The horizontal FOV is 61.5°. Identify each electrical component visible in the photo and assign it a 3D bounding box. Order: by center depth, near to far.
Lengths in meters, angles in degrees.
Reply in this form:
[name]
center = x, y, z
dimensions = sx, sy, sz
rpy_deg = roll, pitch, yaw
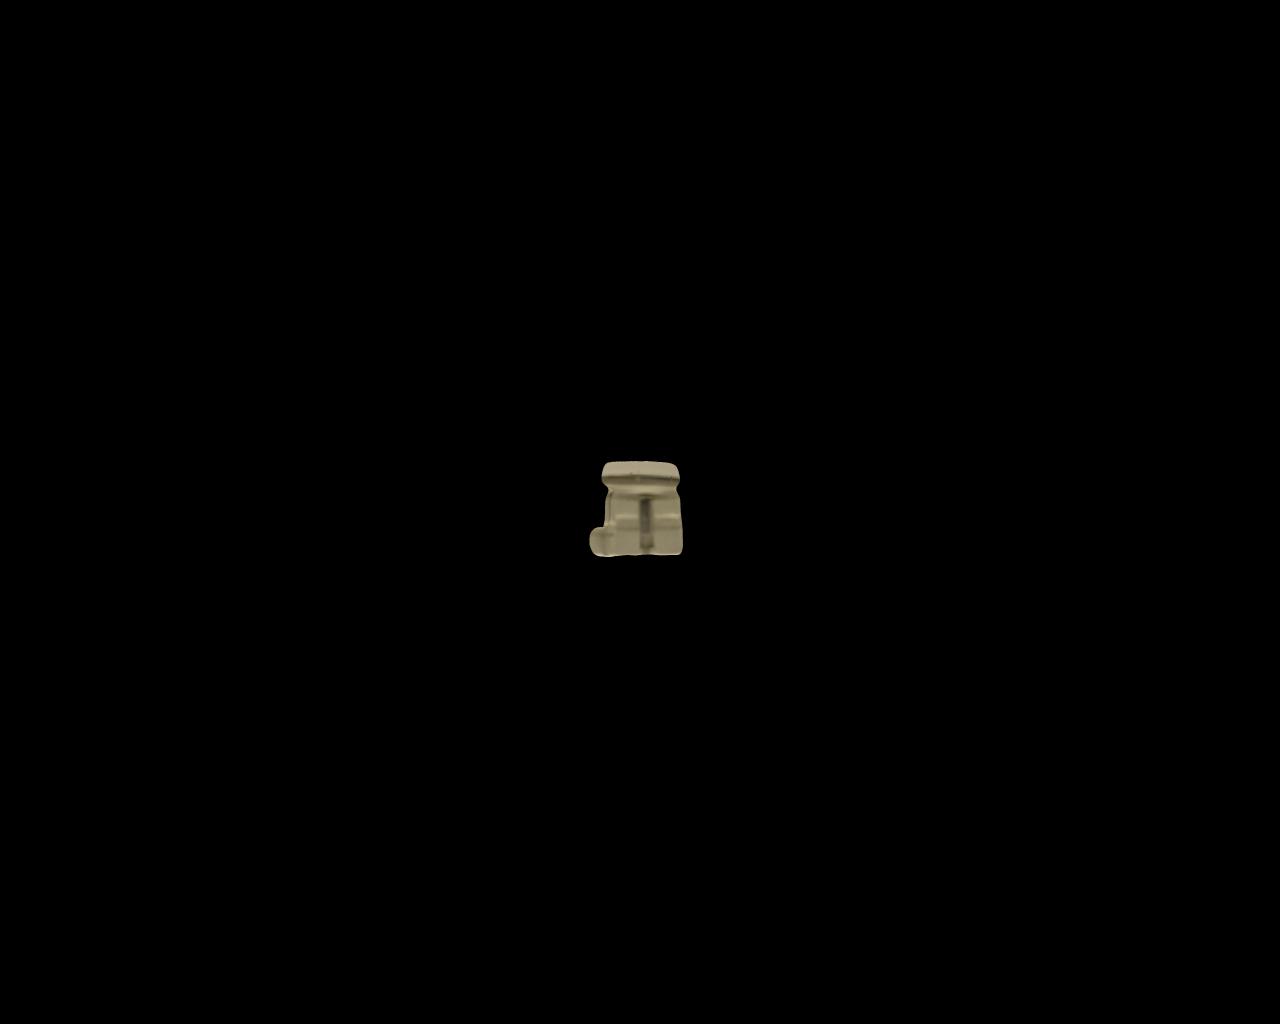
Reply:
[electrical component]
center = 0.001, -0.003, 0.650
dimensions = 0.066, 0.055, 0.048
rpy_deg = 0, 0, -13
